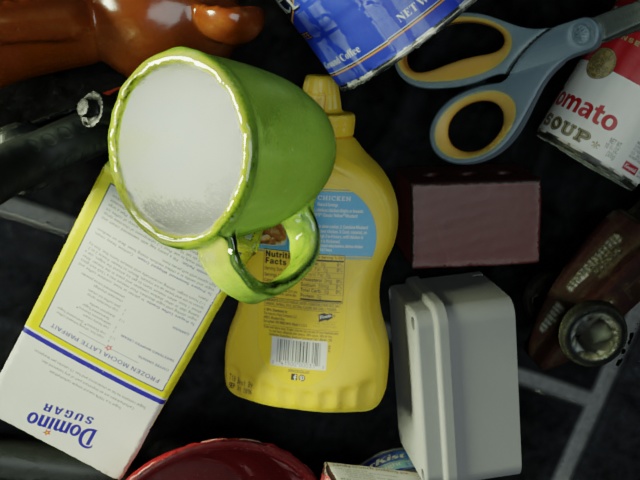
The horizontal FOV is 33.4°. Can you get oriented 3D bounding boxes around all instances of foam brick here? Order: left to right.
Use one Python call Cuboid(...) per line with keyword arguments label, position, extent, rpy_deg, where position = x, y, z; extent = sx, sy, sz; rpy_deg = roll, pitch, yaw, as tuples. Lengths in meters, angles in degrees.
Cuboid(label="foam brick", position=(0.086, -0.015, 0.629), extent=(0.078, 0.053, 0.051), rpy_deg=(-2, 104, -6))

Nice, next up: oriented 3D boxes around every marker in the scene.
Cuboid(label="marker", position=(-0.081, -0.062, 0.580), extent=(0.120, 0.020, 0.020), rpy_deg=(7, 107, -50))

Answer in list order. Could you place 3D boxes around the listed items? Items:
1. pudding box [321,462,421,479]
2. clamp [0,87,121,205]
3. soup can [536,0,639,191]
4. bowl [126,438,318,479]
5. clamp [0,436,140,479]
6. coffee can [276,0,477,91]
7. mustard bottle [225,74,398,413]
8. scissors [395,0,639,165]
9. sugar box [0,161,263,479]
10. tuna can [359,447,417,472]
Cuboid(label="pudding box", position=(0.048, 0.186, 0.640), extent=(0.113, 0.039, 0.090), rpy_deg=(9, 102, -16))
Cuboid(label="clamp", position=(-0.170, -0.040, 0.566), extent=(0.120, 0.171, 0.039), rpy_deg=(-1, 111, 33))
Cuboid(label="soup can", position=(0.179, -0.088, 0.613), extent=(0.068, 0.068, 0.102), rpy_deg=(29, 99, -12))
Cuboid(label="bowl", position=(-0.075, 0.184, 0.647), extent=(0.161, 0.055, 0.162), rpy_deg=(-7, 108, -23))
Cuboid(label="clamp", position=(-0.224, 0.133, 0.642), extent=(0.164, 0.036, 0.210), rpy_deg=(-39, 107, 1))
Cuboid(label="coffee can", position=(0.010, -0.165, 0.558), extent=(0.103, 0.103, 0.140), rpy_deg=(-37, 103, 4))
Cuboid(label="mustard bottle", position=(-0.004, 0.001, 0.619), extent=(0.096, 0.058, 0.192), rpy_deg=(6, 103, 12))
Cuboid(label="scissors", position=(0.138, -0.092, 0.587), extent=(0.202, 0.016, 0.096), rpy_deg=(-1, 91, 22))
Cuboid(label="sugar box", position=(-0.113, 0.044, 0.607), extent=(0.093, 0.048, 0.176), rpy_deg=(30, 115, -6))
Cuboid(label="tuna can", position=(0.055, 0.179, 0.683), extent=(0.086, 0.034, 0.086), rpy_deg=(-1, 104, -6))
